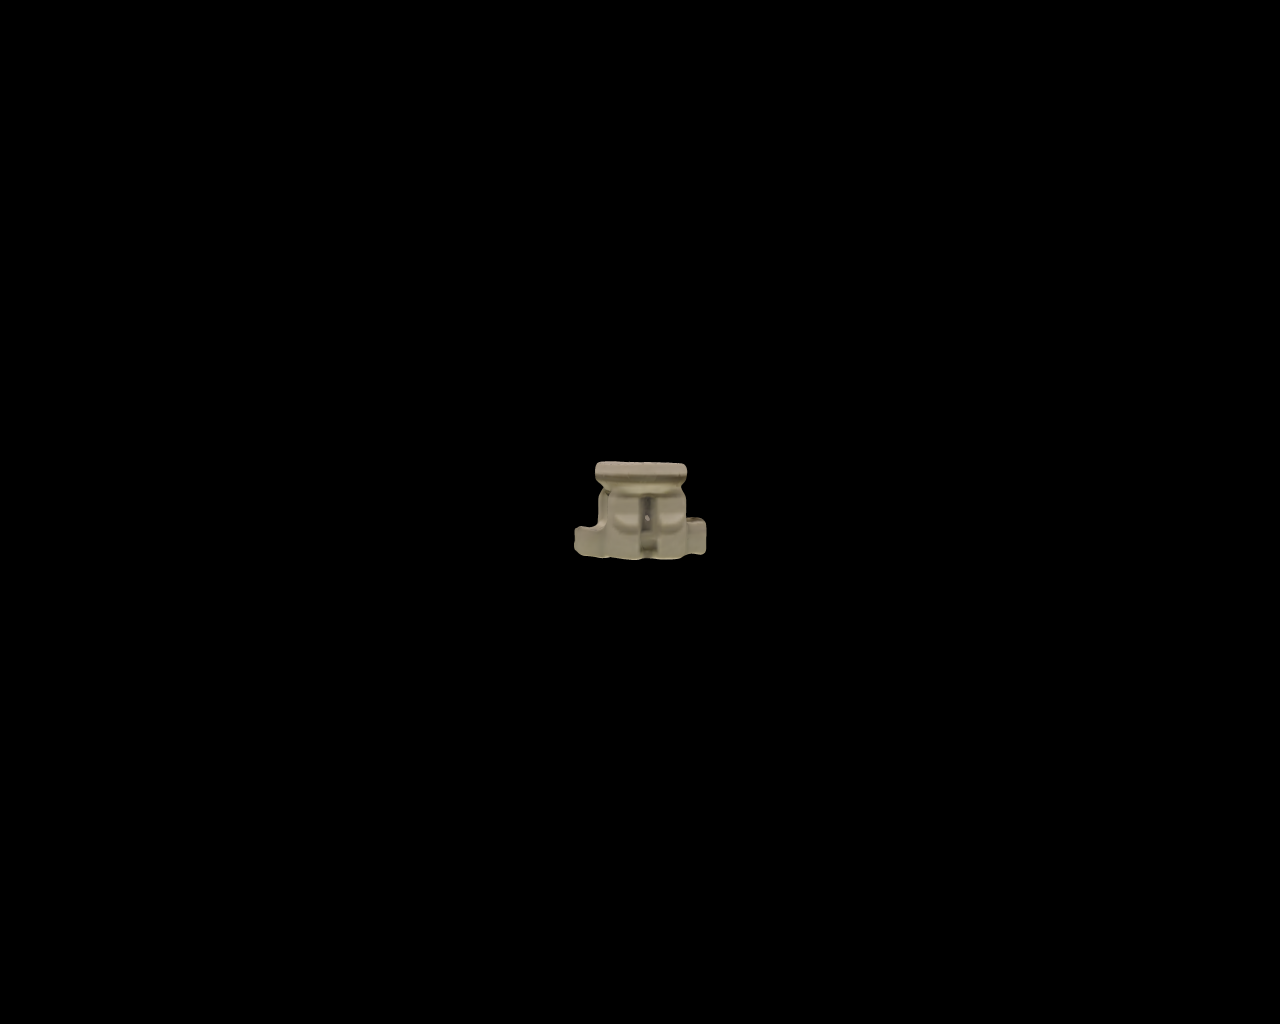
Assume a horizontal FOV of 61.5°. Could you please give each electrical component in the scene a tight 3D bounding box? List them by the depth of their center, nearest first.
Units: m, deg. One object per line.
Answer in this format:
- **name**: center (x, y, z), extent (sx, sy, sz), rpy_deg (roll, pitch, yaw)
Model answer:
- **electrical component**: center (0.001, -0.003, 0.650), extent (0.078, 0.057, 0.058), rpy_deg (-1, 4, -11)
